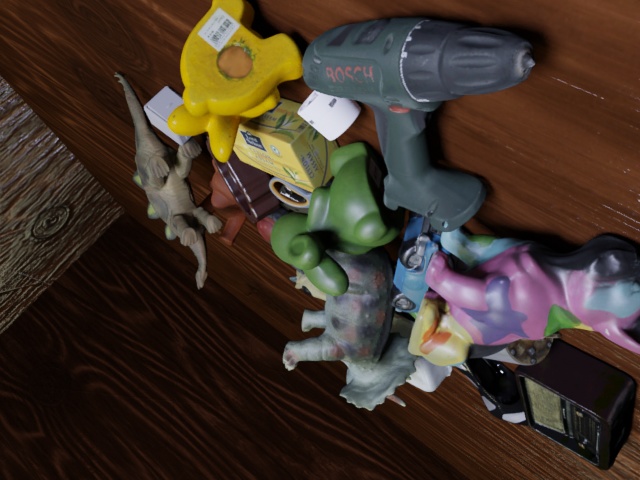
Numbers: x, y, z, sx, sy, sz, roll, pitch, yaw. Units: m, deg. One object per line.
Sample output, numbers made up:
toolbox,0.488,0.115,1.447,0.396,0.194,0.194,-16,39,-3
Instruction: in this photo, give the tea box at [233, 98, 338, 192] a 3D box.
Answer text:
tea box,-0.059,-0.139,0.733,0.170,0.068,0.098,28,160,40

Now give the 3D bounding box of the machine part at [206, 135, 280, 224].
machine part,-0.129,-0.111,0.911,0.179,0.056,0.179,55,166,20

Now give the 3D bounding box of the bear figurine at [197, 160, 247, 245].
bear figurine,-0.193,-0.079,1.096,0.120,0.132,0.196,36,170,-2

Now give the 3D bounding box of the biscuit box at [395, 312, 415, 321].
biscuit box,0.147,0.160,1.014,0.202,0.059,0.063,42,160,-3

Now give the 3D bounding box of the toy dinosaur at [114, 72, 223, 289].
toy dinosaur,-0.310,-0.127,1.064,0.199,0.105,0.471,-12,95,56

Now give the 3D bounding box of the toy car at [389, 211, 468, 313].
toy car,0.149,0.028,0.676,0.103,0.109,0.161,14,144,8

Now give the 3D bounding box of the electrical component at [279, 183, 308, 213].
electrical component,-0.039,-0.079,0.894,0.078,0.045,0.102,24,162,7

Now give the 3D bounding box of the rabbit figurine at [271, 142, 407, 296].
rabbit figurine,0.014,-0.008,0.662,0.170,0.159,0.121,-25,129,27

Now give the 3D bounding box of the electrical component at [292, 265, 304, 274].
electrical component,-0.002,-0.003,0.875,0.075,0.119,0.047,42,165,4

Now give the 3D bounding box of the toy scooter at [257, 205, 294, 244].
toy scooter,-0.055,-0.027,1.004,0.184,0.075,0.135,24,160,29

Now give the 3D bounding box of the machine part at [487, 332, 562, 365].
machine part,0.238,0.128,0.754,0.079,0.079,0.243,43,164,-10

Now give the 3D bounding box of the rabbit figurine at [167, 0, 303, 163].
rabbit figurine,-0.096,-0.173,0.629,0.122,0.162,0.173,30,-178,-5

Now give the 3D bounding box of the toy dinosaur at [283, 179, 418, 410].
toy dinosaur,0.051,0.078,0.778,0.192,0.131,0.404,4,107,17

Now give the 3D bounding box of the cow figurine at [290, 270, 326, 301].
cow figurine,-0.003,0.077,1.104,0.127,0.085,0.195,20,-179,6

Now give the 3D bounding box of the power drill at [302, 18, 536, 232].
power drill,0.091,-0.100,0.481,0.232,0.086,0.207,28,163,41

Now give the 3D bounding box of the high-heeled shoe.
high-heeled shoe,0.291,0.213,0.897,0.249,0.086,0.145,24,142,21

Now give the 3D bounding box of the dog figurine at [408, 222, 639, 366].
dog figurine,0.210,0.069,0.529,0.219,0.108,0.191,18,125,19

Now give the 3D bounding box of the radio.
radio,0.362,0.235,0.762,0.131,0.073,0.229,28,161,40
